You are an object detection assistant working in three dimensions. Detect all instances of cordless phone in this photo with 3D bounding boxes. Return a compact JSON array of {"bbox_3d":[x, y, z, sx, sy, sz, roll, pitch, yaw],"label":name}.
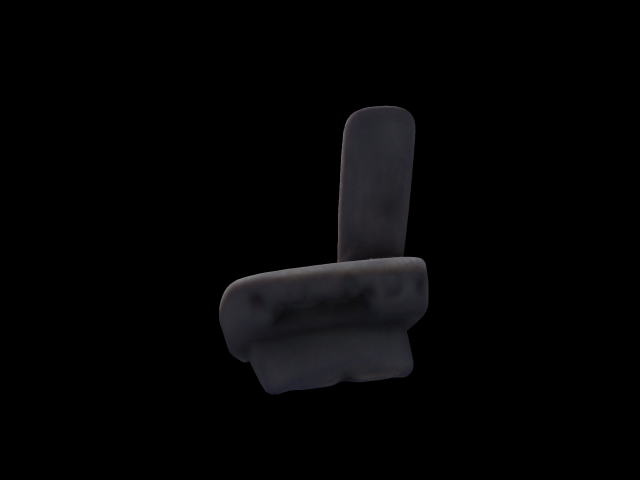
[{"bbox_3d":[0.004,0.001,0.400,0.148,0.185,0.094,-6,15,-23],"label":"cordless phone"}]
